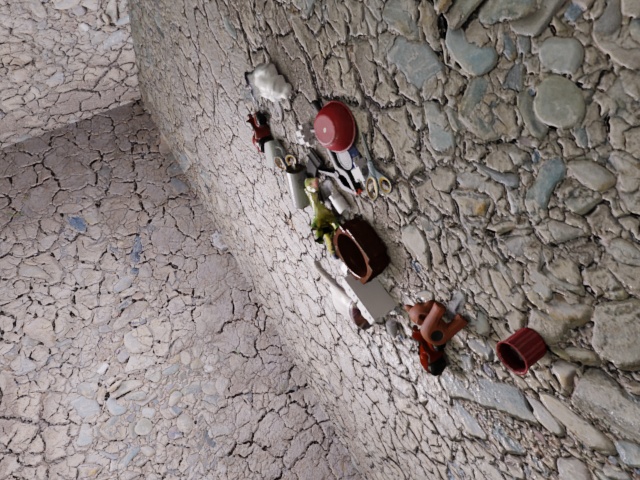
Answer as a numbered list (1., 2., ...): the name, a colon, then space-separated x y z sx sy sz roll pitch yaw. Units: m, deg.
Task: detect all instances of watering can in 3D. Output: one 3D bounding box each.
1. watering can: 0.100 0.228 2.028 0.342 0.105 0.226 53 167 -31

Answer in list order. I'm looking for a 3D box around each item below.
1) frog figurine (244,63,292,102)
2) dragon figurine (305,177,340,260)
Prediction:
1. frog figurine: -0.166 -0.550 1.799 0.159 0.125 0.135 5 118 22
2. dragon figurine: 0.006 -0.098 1.947 0.402 0.122 0.247 77 175 -62
